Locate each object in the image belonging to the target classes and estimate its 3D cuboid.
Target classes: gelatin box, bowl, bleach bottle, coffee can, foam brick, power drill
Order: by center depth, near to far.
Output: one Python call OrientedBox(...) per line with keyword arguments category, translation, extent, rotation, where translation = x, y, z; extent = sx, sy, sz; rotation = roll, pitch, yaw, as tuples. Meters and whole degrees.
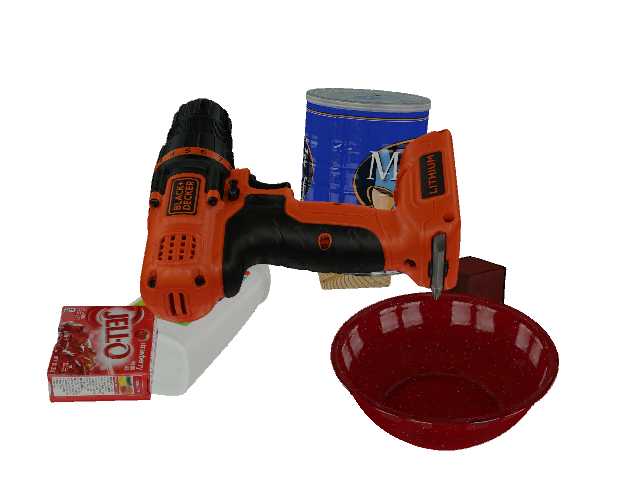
OrientedBox(category="power drill", translation=(-0.012, -0.027, 0.653), extent=(0.187, 0.057, 0.184), rotation=(-3, 44, 3))
OrientedBox(category="bowl", translation=(0.088, 0.101, 0.771), extent=(0.162, 0.055, 0.162), rotation=(-1, 30, 0))
OrientedBox(category="gelatin box", translation=(-0.161, 0.083, 0.801), extent=(0.073, 0.030, 0.089), rotation=(0, 31, -4))
OrientedBox(category="coffee can", translation=(0.035, -0.051, 0.888), extent=(0.103, 0.140, 0.103), rotation=(4, 14, -1))
OrientedBox(category="foam brick", translation=(0.146, 0.060, 1.052), extent=(0.051, 0.078, 0.053), rotation=(-11, 18, -34))
OrientedBox(category="bleach bottle", translation=(-0.121, 0.063, 1.058), extent=(0.103, 0.068, 0.250), rotation=(11, 24, 16))

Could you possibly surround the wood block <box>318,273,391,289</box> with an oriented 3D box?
OrientedBox(category="wood block", translation=(0.034, -0.025, 1.403), extent=(0.090, 0.090, 0.206), rotation=(-2, 27, -6))
